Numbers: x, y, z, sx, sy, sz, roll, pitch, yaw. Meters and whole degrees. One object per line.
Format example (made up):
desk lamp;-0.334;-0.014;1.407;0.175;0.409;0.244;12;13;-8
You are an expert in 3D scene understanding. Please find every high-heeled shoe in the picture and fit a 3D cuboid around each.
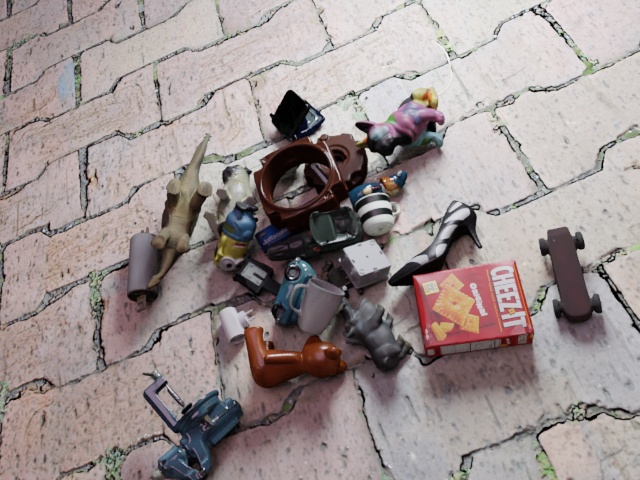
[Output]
high-heeled shoe;0.244;0.003;1.201;0.249;0.086;0.145;-23;54;-2

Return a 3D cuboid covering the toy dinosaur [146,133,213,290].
toy dinosaur;-0.346;-0.091;1.362;0.105;0.198;0.471;23;71;-15

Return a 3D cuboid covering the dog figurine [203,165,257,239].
dog figurine;-0.230;-0.096;1.413;0.172;0.121;0.191;-58;18;19

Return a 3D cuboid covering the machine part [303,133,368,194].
machine part;0.040;-0.198;1.392;0.179;0.056;0.179;-7;61;13

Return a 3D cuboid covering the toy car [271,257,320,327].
toy car;-0.042;0.125;1.209;0.103;0.109;0.161;16;75;6

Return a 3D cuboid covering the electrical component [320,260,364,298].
electrical component;0.047;0.090;1.231;0.078;0.045;0.102;-25;57;4

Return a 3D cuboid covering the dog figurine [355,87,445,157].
dog figurine;0.193;-0.290;1.339;0.219;0.108;0.192;-7;54;-1

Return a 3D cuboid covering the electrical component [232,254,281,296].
electrical component;-0.142;0.093;1.283;0.119;0.047;0.075;28;74;4

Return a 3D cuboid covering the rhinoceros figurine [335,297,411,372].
rhinoceros figurine;0.107;0.192;1.144;0.112;0.073;0.190;-43;59;4

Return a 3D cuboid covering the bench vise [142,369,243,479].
bench vise;-0.291;0.378;1.118;0.223;0.128;0.241;-42;75;-17

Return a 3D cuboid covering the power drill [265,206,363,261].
power drill;-0.002;-0.004;1.203;0.232;0.207;0.086;-12;75;-13

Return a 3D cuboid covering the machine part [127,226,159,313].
machine part;-0.453;0.070;1.381;0.079;0.079;0.243;-15;57;9

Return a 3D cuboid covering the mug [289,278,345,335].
mug;-0.014;0.142;1.134;0.081;0.109;0.107;35;107;63

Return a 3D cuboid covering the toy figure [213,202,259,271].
toy figure;-0.204;-0.007;1.310;0.082;0.180;0.089;14;16;-15

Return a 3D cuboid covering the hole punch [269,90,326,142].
hole punch;-0.062;-0.337;1.496;0.142;0.092;0.115;48;113;30

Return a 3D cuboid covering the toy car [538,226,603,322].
toy car;0.507;0.069;1.094;0.089;0.053;0.202;-14;61;21

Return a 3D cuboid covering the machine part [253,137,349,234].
machine part;-0.047;-0.133;1.283;0.201;0.087;0.201;-23;61;5

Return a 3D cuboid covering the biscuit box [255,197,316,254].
biscuit box;-0.057;-0.031;1.324;0.203;0.059;0.063;-32;57;-2

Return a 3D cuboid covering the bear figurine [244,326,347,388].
bear figurine;-0.050;0.238;1.136;0.196;0.120;0.132;-18;54;5

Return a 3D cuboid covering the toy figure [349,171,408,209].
toy figure;0.145;-0.122;1.311;0.154;0.057;0.064;-22;18;3
